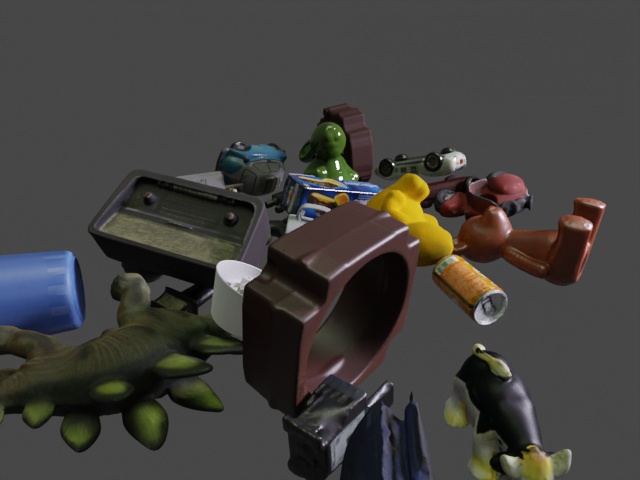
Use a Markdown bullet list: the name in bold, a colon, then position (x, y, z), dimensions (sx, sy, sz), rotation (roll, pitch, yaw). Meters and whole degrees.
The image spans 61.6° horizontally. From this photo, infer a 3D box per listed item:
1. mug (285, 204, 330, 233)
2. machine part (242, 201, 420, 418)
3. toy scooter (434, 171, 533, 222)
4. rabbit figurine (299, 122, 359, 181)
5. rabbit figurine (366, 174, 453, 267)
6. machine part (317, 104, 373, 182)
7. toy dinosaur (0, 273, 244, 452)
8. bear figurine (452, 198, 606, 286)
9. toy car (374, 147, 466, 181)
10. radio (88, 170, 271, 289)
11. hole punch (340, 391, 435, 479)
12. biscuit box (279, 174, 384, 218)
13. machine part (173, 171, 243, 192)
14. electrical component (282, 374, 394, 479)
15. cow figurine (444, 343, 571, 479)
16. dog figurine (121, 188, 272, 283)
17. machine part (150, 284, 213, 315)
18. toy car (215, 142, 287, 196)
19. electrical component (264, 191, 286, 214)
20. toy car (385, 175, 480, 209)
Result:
- **mug**: position (-0.002, -0.003, 0.842), dimensions (0.107, 0.109, 0.081), rotation (11, 21, -4)
- **machine part**: position (0.013, 0.073, 0.574), dimensions (0.087, 0.201, 0.201), rotation (30, 41, 31)
- **toy scooter**: position (0.307, -0.062, 0.953), dimensions (0.184, 0.075, 0.135), rotation (-15, 30, -17)
- **rabbit figurine**: position (0.023, -0.151, 1.046), dimensions (0.121, 0.170, 0.159), rotation (-8, 28, -11)
- **rabbit figurine**: position (0.129, -0.015, 0.831), dimensions (0.162, 0.121, 0.173), rotation (-17, 31, -15)
- **machine part**: position (0.053, -0.201, 1.148), dimensions (0.056, 0.179, 0.180), rotation (-17, 30, -18)
- **toy dinosaur**: position (-0.190, 0.129, 0.611), dimensions (0.199, 0.104, 0.471), rotation (27, 34, 32)
- **bear figurine**: position (0.298, -0.012, 0.802), dimensions (0.196, 0.131, 0.120), rotation (24, 36, 32)
- **toy car**: position (0.207, -0.157, 1.136), dimensions (0.202, 0.056, 0.073), rotation (-1, 15, 43)
- **radio**: position (-0.192, -0.015, 0.766), dimensions (0.230, 0.073, 0.131), rotation (15, 58, 12)
- **hole punch**: position (0.052, 0.204, 0.429), dimensions (0.092, 0.115, 0.142), rotation (-7, 26, 10)
- **biscuit box**: position (0.032, -0.070, 0.942), dimensions (0.202, 0.062, 0.059), rotation (0, 28, -37)
- **machine part**: position (-0.272, -0.088, 1.054), dimensions (0.243, 0.079, 0.079), rotation (-9, 28, -12)
- **electrical component**: position (0.021, 0.173, 0.525), dimensions (0.048, 0.074, 0.119), rotation (19, 39, 35)
- **cow figurine**: position (0.173, 0.174, 0.485), dimensions (0.068, 0.098, 0.167), rotation (-1, 27, -10)
- **dog figurine**: position (-0.193, 0.015, 0.848), dimensions (0.173, 0.121, 0.190), rotation (10, 43, 34)
- **machine part**: position (-0.178, 0.075, 0.776), dimensions (0.084, 0.039, 0.139), rotation (8, 30, 38)
- **toy car**: position (-0.133, -0.140, 1.134), dimensions (0.161, 0.109, 0.103), rotation (-9, 49, -36)
- **electrical component**: position (-0.062, -0.079, 1.076), dimensions (0.094, 0.021, 0.063), rotation (-23, 34, -36)
- **toy car**: position (0.215, -0.089, 1.036), dimensions (0.202, 0.053, 0.089), rotation (-13, 14, -18)
